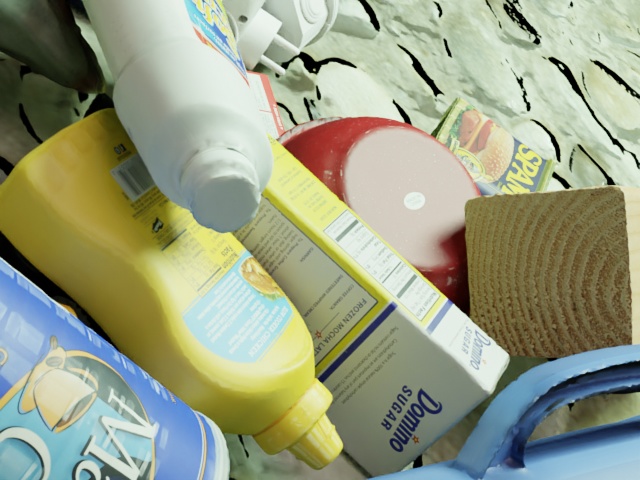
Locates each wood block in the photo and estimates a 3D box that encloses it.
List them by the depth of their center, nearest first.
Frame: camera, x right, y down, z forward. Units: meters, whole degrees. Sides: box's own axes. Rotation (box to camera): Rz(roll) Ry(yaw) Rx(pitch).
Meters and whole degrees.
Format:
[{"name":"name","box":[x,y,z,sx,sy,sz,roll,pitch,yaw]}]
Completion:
[{"name":"wood block","box":[0.173,0.017,0.643,0.205,0.091,0.090,-2,89,-57]}]

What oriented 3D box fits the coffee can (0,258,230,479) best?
[{"name":"coffee can","box":[-0.117,0.070,0.387,0.140,0.103,0.102,44,35,-28]}]

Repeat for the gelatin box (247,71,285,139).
[{"name":"gelatin box","box":[-0.066,-0.072,0.648,0.089,0.030,0.073,6,52,-34]}]

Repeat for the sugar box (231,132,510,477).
[{"name":"sugar box","box":[0.001,0.035,0.552,0.176,0.093,0.048,42,34,0]}]

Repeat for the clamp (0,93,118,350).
[{"name":"clamp","box":[-0.130,0.004,0.521,0.164,0.036,0.210,-17,67,-46]}]

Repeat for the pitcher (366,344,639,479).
[{"name":"pitcher","box":[0.096,0.145,0.491,0.242,0.145,0.149,0,57,-34]}]

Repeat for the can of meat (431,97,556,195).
[{"name":"can of meat","box":[0.107,-0.041,0.735,0.084,0.058,0.102,35,40,-2]}]

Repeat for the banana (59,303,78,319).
[{"name":"banana","box":[-0.199,0.016,0.432,0.197,0.070,0.037,29,22,-12]}]

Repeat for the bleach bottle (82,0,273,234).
[{"name":"bleach bottle","box":[-0.068,-0.084,0.515,0.102,0.068,0.251,53,8,-41]}]

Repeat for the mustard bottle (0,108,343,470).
[{"name":"mustard bottle","box":[-0.058,0.030,0.490,0.191,0.058,0.096,48,26,-4]}]

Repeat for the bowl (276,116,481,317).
[{"name":"bowl","box":[0.041,-0.013,0.617,0.162,0.055,0.162,12,61,-22]}]
